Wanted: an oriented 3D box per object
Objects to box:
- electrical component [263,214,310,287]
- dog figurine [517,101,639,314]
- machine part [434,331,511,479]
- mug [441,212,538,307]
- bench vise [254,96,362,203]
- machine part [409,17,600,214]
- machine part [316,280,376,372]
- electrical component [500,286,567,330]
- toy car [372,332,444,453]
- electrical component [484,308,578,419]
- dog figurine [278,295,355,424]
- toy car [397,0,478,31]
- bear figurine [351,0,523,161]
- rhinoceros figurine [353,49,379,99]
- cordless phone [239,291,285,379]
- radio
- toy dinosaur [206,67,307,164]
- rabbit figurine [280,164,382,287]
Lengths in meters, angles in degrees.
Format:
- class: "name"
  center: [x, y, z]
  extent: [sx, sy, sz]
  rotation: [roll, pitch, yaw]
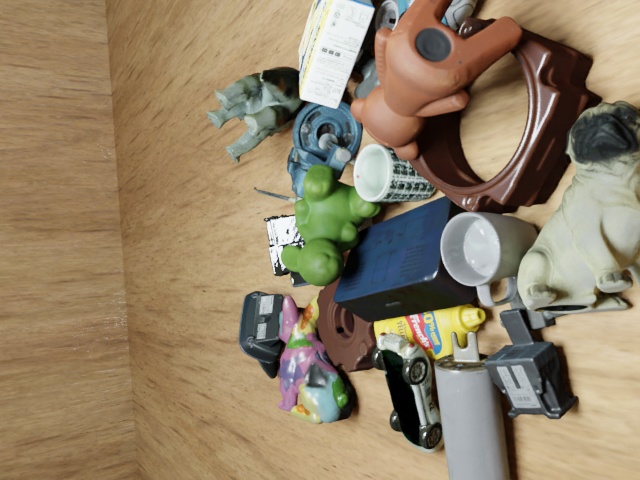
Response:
- class: "electrical component"
  center: [-0.030, 0.013, 0.947]
  extent: [0.058, 0.115, 0.134]
  rotation: [-11, -92, -80]
- class: "dog figurine"
  center: [0.267, -0.027, 0.554]
  extent: [0.172, 0.121, 0.190]
  rotation: [-24, 59, 51]
- class: "machine part"
  center: [0.193, 0.234, 0.680]
  extent: [0.079, 0.079, 0.243]
  rotation: [-1, 98, 58]
- class: "mug"
  center: [0.209, 0.019, 0.621]
  extent: [0.081, 0.107, 0.109]
  rotation: [-24, 76, 53]
- class: "bench vise"
  center: [0.001, -0.141, 0.905]
  extent: [0.223, 0.129, 0.241]
  rotation: [-63, 22, 12]
- class: "machine part"
  center: [0.201, -0.145, 0.640]
  extent: [0.202, 0.087, 0.200]
  rotation: [52, 134, 44]
- class: "machine part"
  center: [0.056, 0.136, 0.921]
  extent: [0.179, 0.056, 0.179]
  rotation: [8, 99, 59]
- class: "electrical component"
  center: [0.249, 0.075, 0.641]
  extent: [0.094, 0.021, 0.063]
  rotation: [-34, 64, 55]
- class: "toy car"
  center: [0.129, 0.216, 0.763]
  extent: [0.074, 0.056, 0.201]
  rotation: [13, 125, 50]
- class: "electrical component"
  center: [0.236, 0.142, 0.621]
  extent: [0.075, 0.048, 0.119]
  rotation: [-20, 93, 55]
- class: "dog figurine"
  center: [-0.016, 0.211, 0.997]
  extent: [0.192, 0.108, 0.219]
  rotation: [-7, 84, 58]
- class: "toy car"
  center: [0.151, -0.324, 0.687]
  extent: [0.103, 0.109, 0.161]
  rotation: [-6, 90, 25]
- class: "bear figurine"
  center: [0.116, -0.180, 0.612]
  extent: [0.120, 0.132, 0.196]
  rotation: [42, 170, 6]
- class: "rhinoceros figurine"
  center: [0.102, -0.222, 0.798]
  extent: [0.190, 0.073, 0.112]
  rotation: [52, 135, 43]
- class: "cordless phone"
  center: [-0.109, 0.210, 1.168]
  extent: [0.184, 0.089, 0.147]
  rotation: [76, -168, -51]
- class: "radio"
  center: [0.120, 0.032, 0.749]
  extent: [0.230, 0.073, 0.131]
  rotation: [-23, 42, 55]
- class: "toy dinosaur"
  center: [-0.087, -0.249, 0.959]
  extent: [0.131, 0.192, 0.405]
  rotation: [55, 160, -15]
- class: "rabbit figurine"
  center: [-0.002, -0.002, 0.797]
  extent: [0.159, 0.121, 0.170]
  rotation: [-47, 22, 48]
